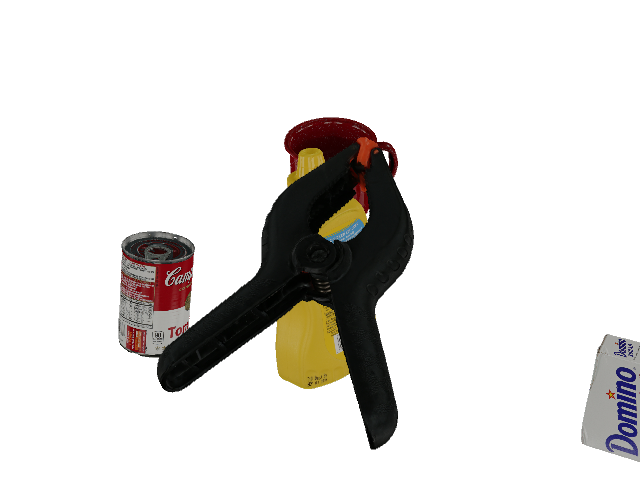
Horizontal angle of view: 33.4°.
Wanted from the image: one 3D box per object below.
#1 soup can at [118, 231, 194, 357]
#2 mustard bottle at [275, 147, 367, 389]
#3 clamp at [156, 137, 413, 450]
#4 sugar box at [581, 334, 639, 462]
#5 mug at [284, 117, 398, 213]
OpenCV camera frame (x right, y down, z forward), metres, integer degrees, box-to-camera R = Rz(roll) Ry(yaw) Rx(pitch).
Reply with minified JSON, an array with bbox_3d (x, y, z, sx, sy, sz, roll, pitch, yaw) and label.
[{"bbox_3d":[-0.156,0.051,1.010,0.068,0.102,0.068,6,22,-3],"label":"soup can"},{"bbox_3d":[0.000,0.018,0.859,0.058,0.192,0.096,20,35,41],"label":"mustard bottle"},{"bbox_3d":[0.008,0.024,0.538,0.120,0.171,0.039,24,-26,15],"label":"clamp"},{"bbox_3d":[0.307,0.146,0.867,0.176,0.093,0.048,13,25,20],"label":"sugar box"},{"bbox_3d":[0.022,-0.070,1.088,0.117,0.081,0.093,-11,38,-13],"label":"mug"}]
